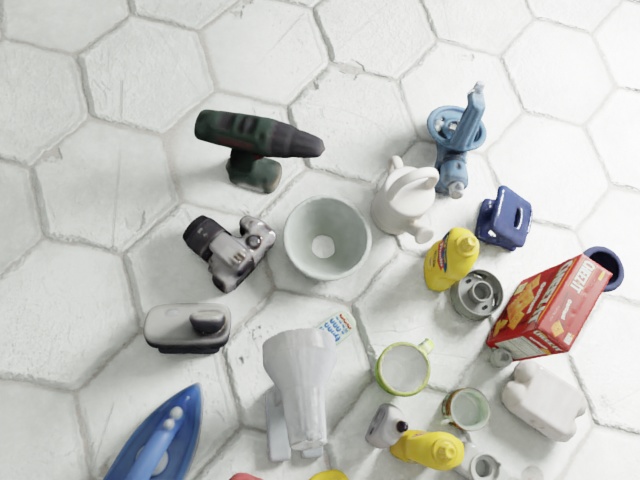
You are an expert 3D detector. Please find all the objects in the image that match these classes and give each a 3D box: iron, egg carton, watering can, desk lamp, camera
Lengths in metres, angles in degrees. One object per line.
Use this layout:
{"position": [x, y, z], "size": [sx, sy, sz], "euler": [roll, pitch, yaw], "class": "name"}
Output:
{"position": [-0.263, 0.342, 0.910], "size": [0.118, 0.141, 0.258], "euler": [27, 72, 1], "class": "iron"}
{"position": [0.412, 0.297, 1.056], "size": [0.150, 0.069, 0.107], "euler": [33, 72, 3], "class": "egg carton"}
{"position": [0.167, -0.079, 1.069], "size": [0.101, 0.194, 0.173], "euler": [-36, 81, -16], "class": "watering can"}
{"position": [-0.032, 0.257, 0.930], "size": [0.118, 0.213, 0.203], "euler": [-3, 74, -8], "class": "desk lamp"}
{"position": [-0.171, 0.003, 1.046], "size": [0.137, 0.100, 0.143], "euler": [39, 72, 5], "class": "camera"}

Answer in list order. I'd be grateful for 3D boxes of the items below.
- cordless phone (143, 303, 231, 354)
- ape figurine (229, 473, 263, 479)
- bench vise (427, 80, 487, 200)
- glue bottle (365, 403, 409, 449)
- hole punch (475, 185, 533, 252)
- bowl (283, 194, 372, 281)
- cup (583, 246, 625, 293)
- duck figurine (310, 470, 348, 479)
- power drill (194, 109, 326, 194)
{"position": [-0.223, 0.137, 0.954], "size": [0.147, 0.185, 0.094], "euler": [-3, 74, -8], "class": "cordless phone"}
{"position": [-0.118, 0.422, 0.933], "size": [0.076, 0.092, 0.078], "euler": [-2, 74, -8], "class": "ape figurine"}
{"position": [0.281, -0.192, 1.105], "size": [0.121, 0.219, 0.207], "euler": [-12, 75, -11], "class": "bench vise"}
{"position": [0.119, 0.312, 0.956], "size": [0.037, 0.173, 0.078], "euler": [31, 72, 2], "class": "glue bottle"}
{"position": [0.376, -0.044, 1.142], "size": [0.101, 0.091, 0.109], "euler": [18, 72, -2], "class": "hole punch"}
{"position": [0.010, 0.004, 1.085], "size": [0.167, 0.074, 0.167], "euler": [2, 73, -7], "class": "bowl"}
{"position": [0.526, 0.078, 1.124], "size": [0.091, 0.095, 0.118], "euler": [26, 72, 1], "class": "cup"}
{"position": [0.010, 0.433, 0.951], "size": [0.105, 0.086, 0.077], "euler": [-37, 81, -16], "class": "duck figurine"}
{"position": [-0.111, -0.162, 1.047], "size": [0.229, 0.208, 0.076], "euler": [16, 72, -3], "class": "power drill"}
